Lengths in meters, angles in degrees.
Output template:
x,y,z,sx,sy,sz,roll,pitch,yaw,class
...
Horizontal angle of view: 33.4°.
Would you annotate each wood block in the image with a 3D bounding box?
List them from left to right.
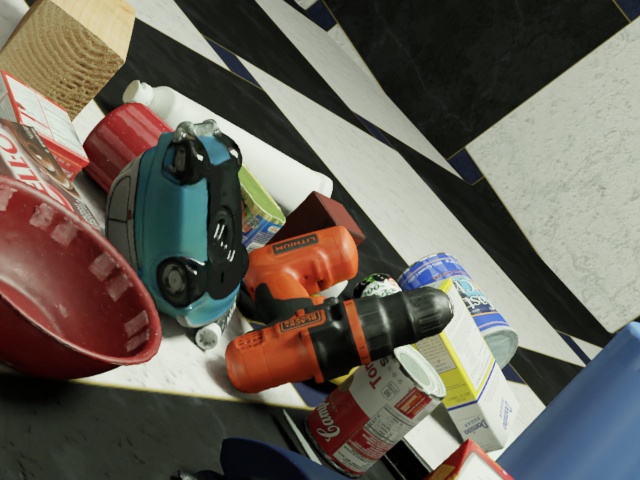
x,y,z,sx,sy,sz,roll,pitch,yaw,class
-0.248,-0.200,1.056,0.090,0.091,0.206,39,15,-21,wood block

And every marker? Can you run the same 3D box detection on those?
x,y,z,sx,sy,sz,roll,pitch,yaw,class
-0.084,0.064,0.902,0.020,0.020,0.121,43,14,-6,marker

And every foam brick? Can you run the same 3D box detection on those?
x,y,z,sx,sy,sz,roll,pitch,yaw,class
-0.007,0.001,1.033,0.051,0.078,0.053,25,26,-54,foam brick

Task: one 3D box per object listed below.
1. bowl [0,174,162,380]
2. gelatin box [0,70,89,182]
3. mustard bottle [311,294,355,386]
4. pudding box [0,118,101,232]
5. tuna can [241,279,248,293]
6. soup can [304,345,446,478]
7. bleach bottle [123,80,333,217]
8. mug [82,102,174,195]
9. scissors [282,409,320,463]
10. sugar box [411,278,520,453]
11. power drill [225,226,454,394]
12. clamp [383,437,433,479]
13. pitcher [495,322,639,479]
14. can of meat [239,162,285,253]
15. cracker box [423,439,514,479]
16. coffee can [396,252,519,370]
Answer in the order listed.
x,y,z,sx,sy,sz,roll,pitch,yaw,class
-0.176,0.033,0.658,0.162,0.055,0.162,41,14,-13,bowl
-0.240,-0.095,0.899,0.073,0.030,0.089,33,18,-44,gelatin box
0.048,0.119,1.033,0.191,0.058,0.096,33,13,-40,mustard bottle
-0.223,-0.042,0.775,0.113,0.039,0.089,50,15,23,pudding box
-0.053,0.031,1.054,0.086,0.034,0.086,41,14,-13,tuna can
0.046,0.138,0.880,0.068,0.102,0.068,41,15,-14,soup can
-0.107,-0.100,1.184,0.250,0.068,0.103,32,-11,-35,bleach bottle
-0.156,-0.062,0.947,0.081,0.093,0.117,42,-17,14,mug
0.014,0.205,0.778,0.202,0.016,0.096,49,15,19,scissors
0.154,0.138,1.167,0.176,0.048,0.093,63,30,-11,sugar box
0.008,0.050,0.898,0.187,0.184,0.057,-107,-178,-68,power drill
0.120,0.244,0.917,0.209,0.036,0.164,36,17,-19,clamp
0.262,0.197,1.032,0.149,0.243,0.144,45,14,32,pitcher
-0.091,-0.023,0.999,0.102,0.084,0.057,51,16,25,can of meat
0.127,0.256,0.751,0.164,0.072,0.213,43,22,2,cracker box
0.166,0.099,1.328,0.102,0.103,0.140,27,22,-49,coffee can
